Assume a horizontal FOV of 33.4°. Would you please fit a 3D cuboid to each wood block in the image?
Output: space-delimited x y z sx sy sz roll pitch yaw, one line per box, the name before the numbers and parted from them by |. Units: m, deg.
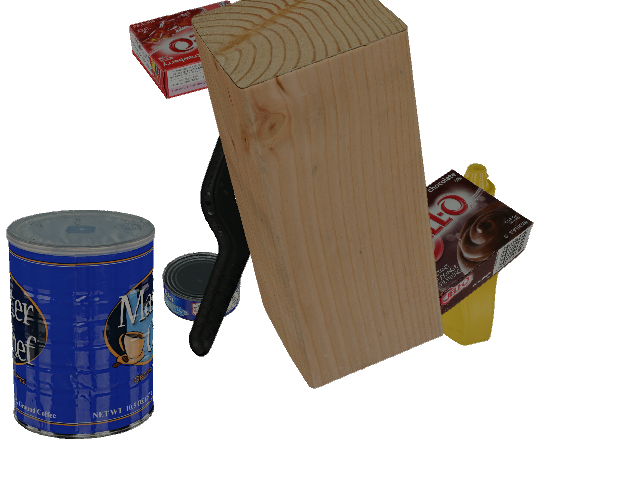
wood block | 0.002 -0.030 0.598 0.090 0.206 0.090 -21 39 -11

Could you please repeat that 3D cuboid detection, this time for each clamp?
clamp | -0.054 -0.006 0.991 0.164 0.210 0.036 -4 0 -37

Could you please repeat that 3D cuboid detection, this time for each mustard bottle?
mustard bottle | 0.149 0.007 1.093 0.058 0.192 0.096 -10 37 -15

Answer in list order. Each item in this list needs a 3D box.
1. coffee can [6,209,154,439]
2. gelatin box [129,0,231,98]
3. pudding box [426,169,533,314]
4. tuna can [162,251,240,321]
coffee can | -0.171 0.057 0.771 0.103 0.140 0.103 2 15 -1
gelatin box | -0.095 -0.151 0.832 0.089 0.030 0.073 -19 46 -20
pudding box | 0.102 0.000 0.868 0.113 0.039 0.090 -32 55 -30
tuna can | -0.131 0.051 1.177 0.086 0.034 0.086 2 36 -2
